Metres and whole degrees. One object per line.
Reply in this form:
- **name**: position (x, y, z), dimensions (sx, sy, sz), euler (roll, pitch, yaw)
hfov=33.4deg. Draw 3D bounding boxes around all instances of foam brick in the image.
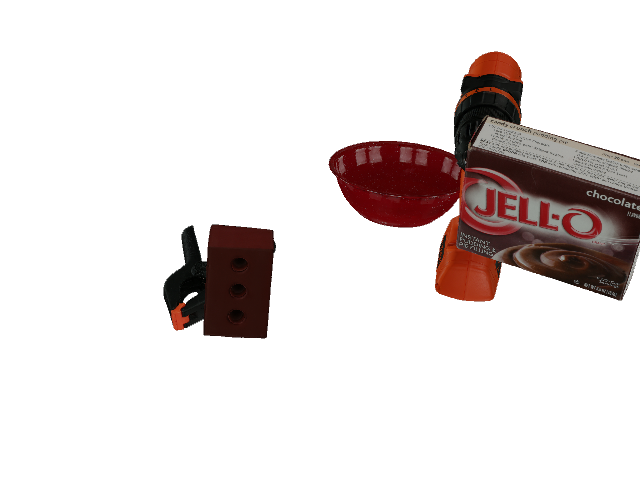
- **foam brick**: position (-0.066, 0.033, 0.861), dimensions (0.053, 0.078, 0.051), euler (3, 18, -3)

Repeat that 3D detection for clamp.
- **clamp**: position (-0.123, 0.040, 1.246), dimensions (0.120, 0.039, 0.171), euler (-2, 39, 14)

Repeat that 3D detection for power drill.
- **power drill**: position (0.133, -0.045, 0.892), dimensions (0.057, 0.188, 0.184), euler (10, 32, 10)

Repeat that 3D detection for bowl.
- **bowl**: position (0.087, -0.058, 1.191), dimensions (0.162, 0.055, 0.162), euler (4, 26, -2)

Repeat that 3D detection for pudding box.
- **pudding box**: position (0.143, -0.020, 0.653), dimensions (0.114, 0.039, 0.090), euler (17, -38, 16)
